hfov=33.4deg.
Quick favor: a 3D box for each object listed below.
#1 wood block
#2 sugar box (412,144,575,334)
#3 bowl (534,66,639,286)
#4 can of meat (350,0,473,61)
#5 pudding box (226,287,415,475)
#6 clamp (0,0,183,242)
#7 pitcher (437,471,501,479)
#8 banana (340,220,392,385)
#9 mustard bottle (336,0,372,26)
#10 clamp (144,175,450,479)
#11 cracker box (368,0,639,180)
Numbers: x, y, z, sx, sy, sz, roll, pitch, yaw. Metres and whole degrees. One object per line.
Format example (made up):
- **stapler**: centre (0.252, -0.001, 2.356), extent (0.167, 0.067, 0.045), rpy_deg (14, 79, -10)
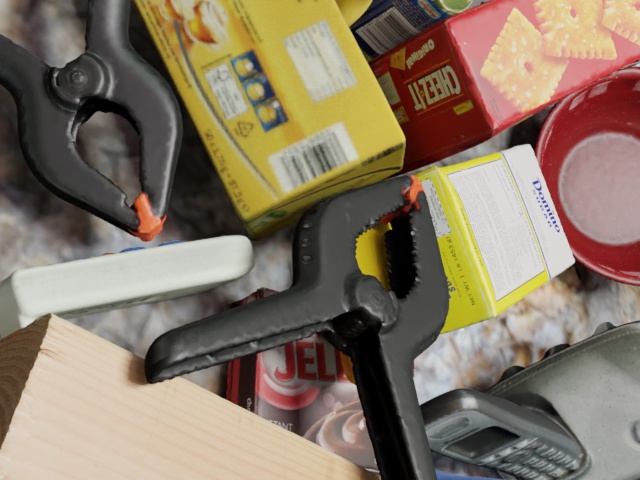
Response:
- **wood block**: centre (-0.068, 0.126, 0.497), extent (0.205, 0.090, 0.090), rpy_deg (32, 56, -27)
- **sugar box**: centre (0.107, -0.006, 0.681), extent (0.176, 0.048, 0.093), rpy_deg (-17, 86, -63)
- **bowl**: centre (0.228, -0.043, 0.791), extent (0.162, 0.055, 0.162), rpy_deg (1, 82, -6)
- **can of meat**: centre (0.064, -0.174, 0.711), extent (0.057, 0.084, 0.102), rpy_deg (42, 53, -20)
- **pudding box**: centre (0.002, 0.084, 0.601), extent (0.113, 0.039, 0.090), rpy_deg (18, 63, -34)
- **clamp**: centre (-0.112, -0.085, 0.527), extent (0.120, 0.039, 0.171), rpy_deg (-35, 89, -3)
- **pitcher**: centre (0.124, 0.190, 0.528), extent (0.144, 0.243, 0.149), rpy_deg (32, 64, -29)
- **banana**: centre (0.011, -0.004, 0.617), extent (0.069, 0.037, 0.198), rpy_deg (-7, 58, -28)
- **mustard bottle**: centre (0.030, -0.189, 0.616), extent (0.058, 0.192, 0.096), rpy_deg (-43, 102, -40)
- **clamp**: centre (0.024, 0.047, 0.528), extent (0.164, 0.036, 0.209), rpy_deg (44, 42, -9)
- **cracker box**: centre (0.127, -0.113, 0.655), extent (0.213, 0.164, 0.072), rpy_deg (-25, 94, -26)
